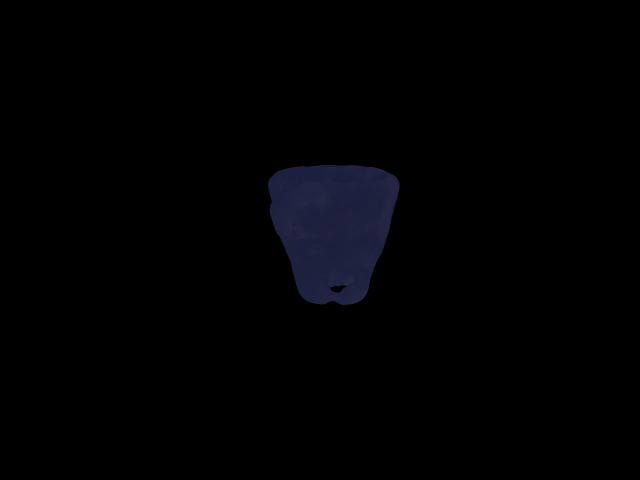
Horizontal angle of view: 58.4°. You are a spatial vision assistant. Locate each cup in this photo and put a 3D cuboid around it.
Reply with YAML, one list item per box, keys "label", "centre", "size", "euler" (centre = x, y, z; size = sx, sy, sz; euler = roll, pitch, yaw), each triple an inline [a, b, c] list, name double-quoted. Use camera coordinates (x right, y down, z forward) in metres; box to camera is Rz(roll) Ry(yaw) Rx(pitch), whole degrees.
- label: "cup"
  centre: [0.004, 0.001, 0.400]
  size: [0.091, 0.095, 0.118]
  euler: [8, 18, 27]
